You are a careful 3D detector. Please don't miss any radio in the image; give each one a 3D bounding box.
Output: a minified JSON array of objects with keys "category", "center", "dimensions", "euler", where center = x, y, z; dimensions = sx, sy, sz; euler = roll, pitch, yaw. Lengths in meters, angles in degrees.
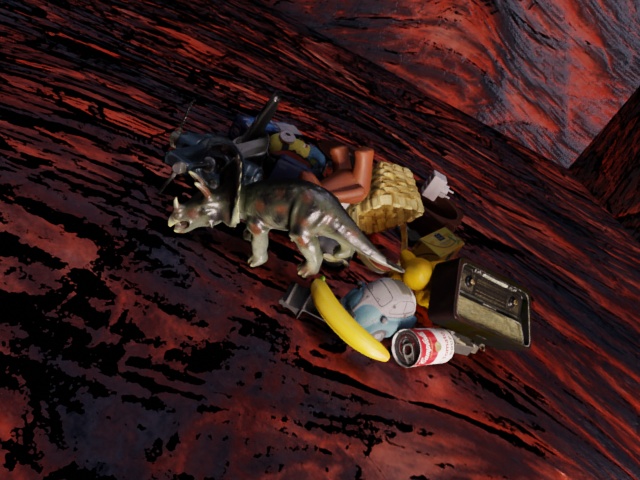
[{"category":"radio","center":[0.320,0.127,1.055],"dimensions":[0.229,0.073,0.131],"euler":[25,64,-30]}]

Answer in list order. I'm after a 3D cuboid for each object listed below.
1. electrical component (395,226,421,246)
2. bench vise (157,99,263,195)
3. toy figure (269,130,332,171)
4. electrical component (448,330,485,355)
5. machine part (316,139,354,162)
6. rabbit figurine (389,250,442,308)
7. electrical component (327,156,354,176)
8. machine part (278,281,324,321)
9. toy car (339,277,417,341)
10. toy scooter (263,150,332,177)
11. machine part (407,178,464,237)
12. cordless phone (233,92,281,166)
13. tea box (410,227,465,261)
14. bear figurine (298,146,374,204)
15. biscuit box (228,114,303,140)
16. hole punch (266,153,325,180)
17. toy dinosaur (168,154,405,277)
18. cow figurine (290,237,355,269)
[{"category":"electrical component","center":[0.236,-0.005,1.395],"dimensions":[0.063,0.021,0.094],"euler":[-1,44,-45]},{"category":"bench vise","center":[-0.236,-0.164,1.069],"dimensions":[0.224,0.128,0.240],"euler":[38,22,8]},{"category":"toy figure","center":[-0.052,-0.209,1.366],"dimensions":[0.180,0.089,0.082],"euler":[31,-4,-24]},{"category":"electrical component","center":[0.290,0.202,1.101],"dimensions":[0.102,0.045,0.078],"euler":[21,32,-21]},{"category":"machine part","center":[0.058,-0.219,1.518],"dimensions":[0.179,0.056,0.179],"euler":[23,29,-14]},{"category":"rabbit figurine","center":[0.224,0.077,1.124],"dimensions":[0.163,0.122,0.173],"euler":[31,3,40]},{"category":"electrical component","center":[0.085,-0.143,1.362],"dimensions":[0.134,0.115,0.058],"euler":[25,27,-18]},{"category":"machine part","center":[-0.002,0.124,0.939],"dimensions":[0.139,0.039,0.084],"euler":[32,24,1]},{"category":"toy car","center":[0.125,0.123,1.002],"dimensions":[0.161,0.103,0.109],"euler":[6,39,-37]},{"category":"toy scooter","center":[-0.037,-0.161,1.286],"dimensions":[0.184,0.075,0.135],"euler":[38,50,7]},{"category":"machine part","center":[0.292,-0.081,1.506],"dimensions":[0.201,0.087,0.201],"euler":[37,30,8]},{"category":"cordless phone","center":[-0.138,-0.239,1.215],"dimensions":[0.088,0.184,0.147],"euler":[29,28,-17]},{"category":"tea box","center":[0.269,0.037,1.286],"dimensions":[0.068,0.098,0.169],"euler":[44,32,19]},{"category":"bear figurine","center":[0.005,-0.116,1.078],"dimensions":[0.196,0.131,0.120],"euler":[-12,17,-33]},{"category":"biscuit box","center":[-0.139,-0.272,1.394],"dimensions":[0.202,0.062,0.059],"euler":[-3,45,-47]},{"category":"hole punch","center":[-0.067,-0.110,1.167],"dimensions":[0.142,0.115,0.092],"euler":[28,37,-9]},{"category":"toy dinosaur","center":[-0.049,-0.045,0.936],"dimensions":[0.405,0.191,0.131],"euler":[5,40,9]},{"category":"cow figurine","center":[-0.004,-0.003,1.108],"dimensions":[0.167,0.068,0.098],"euler":[32,34,0]}]
